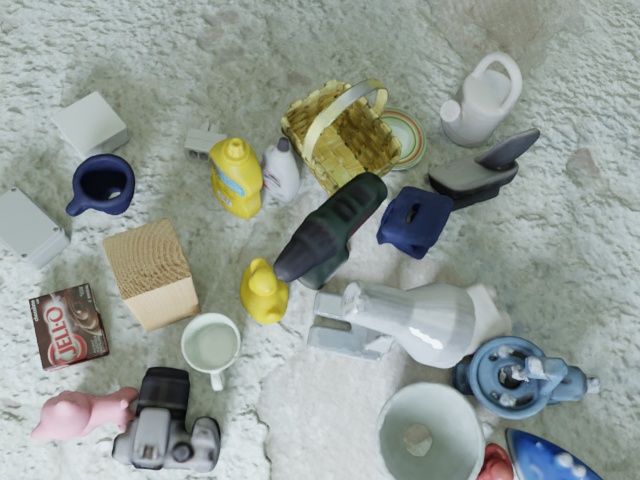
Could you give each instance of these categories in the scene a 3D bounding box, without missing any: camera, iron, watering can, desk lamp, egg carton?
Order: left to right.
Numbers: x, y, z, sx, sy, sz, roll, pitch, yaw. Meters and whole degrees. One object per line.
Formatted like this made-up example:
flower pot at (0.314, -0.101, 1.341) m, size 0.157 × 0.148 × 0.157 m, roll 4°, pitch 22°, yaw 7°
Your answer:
camera at (-0.209, 0.252, 0.807) m, size 0.143 × 0.101 × 0.137 m, roll 7°, pitch 70°, yaw -6°
desk lamp at (0.096, 0.120, 0.839) m, size 0.203 × 0.213 × 0.118 m, roll 11°, pitch 69°, yaw -4°
egg carton at (0.233, 0.131, 0.933) m, size 0.150 × 0.069 × 0.107 m, roll -22°, pitch 75°, yaw -15°
watering can at (0.289, -0.248, 1.010) m, size 0.101 × 0.194 × 0.173 m, roll 38°, pitch 70°, yaw 6°
iron at (0.389, 0.376, 0.830) m, size 0.119 × 0.141 × 0.258 m, roll -39°, pitch 80°, yaw -19°

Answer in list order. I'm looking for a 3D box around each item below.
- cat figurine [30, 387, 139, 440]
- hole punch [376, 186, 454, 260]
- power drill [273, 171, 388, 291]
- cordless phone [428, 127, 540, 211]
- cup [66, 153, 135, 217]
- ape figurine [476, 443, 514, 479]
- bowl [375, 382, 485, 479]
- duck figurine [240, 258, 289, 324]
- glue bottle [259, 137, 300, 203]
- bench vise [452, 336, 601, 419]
cat figurine at (-0.321, 0.236, 0.786) m, size 0.128 × 0.117 × 0.067 m, roll -8°, pitch 72°, yaw -11°
hole punch at (0.159, -0.034, 0.970) m, size 0.101 × 0.091 × 0.109 m, roll 28°, pitch 69°, yaw 3°
power drill at (0.008, 0.003, 0.871) m, size 0.075 × 0.208 × 0.230 m, roll 40°, pitch 70°, yaw 7°
cordless phone at (0.278, -0.134, 0.973) m, size 0.148 × 0.185 × 0.094 m, roll -23°, pitch 75°, yaw -15°
cup at (-0.342, -0.068, 0.905) m, size 0.091 × 0.095 × 0.118 m, roll 40°, pitch 70°, yaw 7°
ape figurine at (0.258, 0.345, 0.848) m, size 0.078 × 0.092 × 0.076 m, roll -32°, pitch 78°, yaw -17°
bowl at (0.156, 0.300, 0.858) m, size 0.167 × 0.074 × 0.167 m, roll 3°, pitch 70°, yaw -7°
duck figurine at (-0.086, 0.076, 0.896) m, size 0.077 × 0.086 × 0.104 m, roll -14°, pitch 73°, yaw -13°
glue bottle at (-0.065, -0.121, 0.923) m, size 0.078 × 0.173 × 0.037 m, roll 33°, pitch 69°, yaw 5°
bench vise at (0.322, 0.191, 0.845) m, size 0.207 × 0.219 × 0.121 m, roll -11°, pitch 72°, yaw -12°
